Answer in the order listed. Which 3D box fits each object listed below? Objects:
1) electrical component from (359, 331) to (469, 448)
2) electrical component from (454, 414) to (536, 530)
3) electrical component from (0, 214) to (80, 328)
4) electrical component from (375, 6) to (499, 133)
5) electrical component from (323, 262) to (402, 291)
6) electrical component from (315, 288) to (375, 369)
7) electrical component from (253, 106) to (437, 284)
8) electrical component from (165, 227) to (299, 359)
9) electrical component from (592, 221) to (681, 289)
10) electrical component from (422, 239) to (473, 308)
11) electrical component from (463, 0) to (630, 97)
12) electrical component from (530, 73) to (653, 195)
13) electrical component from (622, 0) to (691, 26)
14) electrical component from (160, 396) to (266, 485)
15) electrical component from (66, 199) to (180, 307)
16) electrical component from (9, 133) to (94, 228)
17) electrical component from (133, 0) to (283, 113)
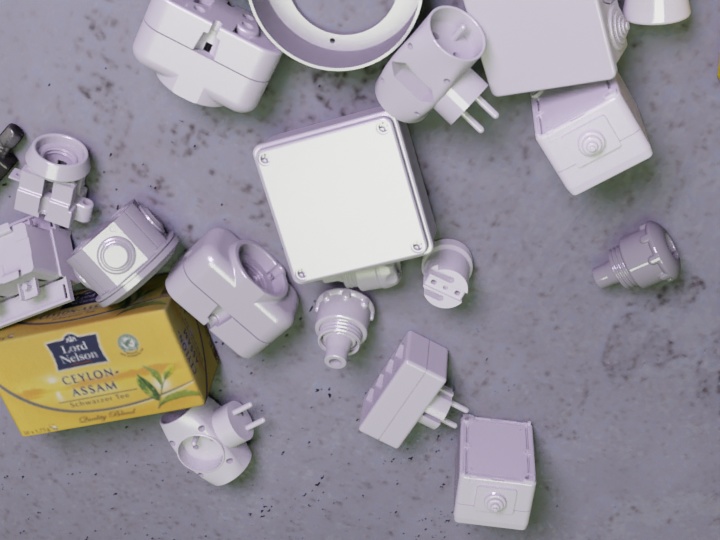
[{"bbox_3d":[0.053,0.108,0.893,0.076,0.047,0.083,27,119,-8],"label":"electrical component"},{"bbox_3d":[0.111,0.175,0.897,0.062,0.096,0.061,6,120,3],"label":"electrical component"},{"bbox_3d":[-0.295,0.004,0.857,0.121,0.063,0.078,-20,76,17],"label":"electrical component"},{"bbox_3d":[0.059,-0.125,0.724,0.079,0.043,0.077,43,143,-2],"label":"electrical component"},{"bbox_3d":[0.000,0.000,0.845,0.061,0.035,0.035,-9,118,15],"label":"electrical component"},{"bbox_3d":[-0.015,0.049,0.856,0.048,0.062,0.048,6,140,5],"label":"electrical component"},{"bbox_3d":[-0.009,-0.056,0.792,0.109,0.056,0.108,-13,105,14],"label":"electrical component"},{"bbox_3d":[-0.097,0.016,0.854,0.059,0.053,0.095,-39,109,24],"label":"electrical component"},{"bbox_3d":[0.207,-0.005,0.815,0.062,0.048,0.048,-27,114,27],"label":"electrical component"},{"bbox_3d":[0.067,0.003,0.833,0.040,0.046,0.040,3,119,5],"label":"electrical component"},{"bbox_3d":[0.123,-0.170,0.712,0.100,0.048,0.099,-4,121,32],"label":"electrical component"},{"bbox_3d":[0.160,-0.095,0.737,0.062,0.096,0.061,-28,114,20],"label":"electrical component"},{"bbox_3d":[0.195,-0.194,0.706,0.045,0.045,0.055,-3,119,8],"label":"electrical component"},{"bbox_3d":[-0.119,0.138,0.932,0.079,0.044,0.077,-28,113,20],"label":"electrical component"},{"bbox_3d":[-0.184,-0.013,0.833,0.080,0.080,0.051,-35,105,23],"label":"electrical component"},{"bbox_3d":[-0.234,-0.071,0.825,0.066,0.048,0.055,20,128,-5],"label":"electrical component"},{"bbox_3d":[-0.107,-0.155,0.757,0.095,0.053,0.059,26,119,-9],"label":"electrical component"}]
